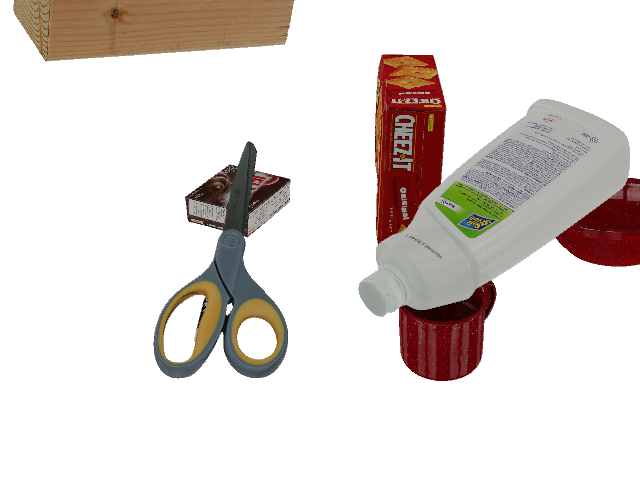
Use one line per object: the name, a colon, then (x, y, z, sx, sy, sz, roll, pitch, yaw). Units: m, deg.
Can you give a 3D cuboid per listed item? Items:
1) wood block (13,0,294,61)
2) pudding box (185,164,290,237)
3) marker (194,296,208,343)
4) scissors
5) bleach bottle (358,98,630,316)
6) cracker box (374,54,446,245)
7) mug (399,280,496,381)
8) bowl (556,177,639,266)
wood block: (-0.130, -0.209, 0.854, 0.205, 0.091, 0.090, -10, 42, -29)
pudding box: (-0.101, -0.051, 1.330, 0.090, 0.039, 0.113, 14, 33, 22)
marker: (-0.102, 0.066, 0.991, 0.020, 0.020, 0.121, 0, 21, -1)
scissors: (-0.047, 0.016, 0.737, 0.096, 0.201, 0.016, 20, -35, 9)
bleach bottle: (0.124, -0.021, 0.817, 0.250, 0.068, 0.103, -32, 42, -28)
cracker box: (0.097, -0.103, 1.192, 0.072, 0.164, 0.213, 1, 24, 3)
mug: (0.127, 0.077, 1.046, 0.117, 0.081, 0.093, -29, 43, -30)
bowl: (0.305, -0.016, 1.111, 0.162, 0.055, 0.162, -3, 23, 1)
